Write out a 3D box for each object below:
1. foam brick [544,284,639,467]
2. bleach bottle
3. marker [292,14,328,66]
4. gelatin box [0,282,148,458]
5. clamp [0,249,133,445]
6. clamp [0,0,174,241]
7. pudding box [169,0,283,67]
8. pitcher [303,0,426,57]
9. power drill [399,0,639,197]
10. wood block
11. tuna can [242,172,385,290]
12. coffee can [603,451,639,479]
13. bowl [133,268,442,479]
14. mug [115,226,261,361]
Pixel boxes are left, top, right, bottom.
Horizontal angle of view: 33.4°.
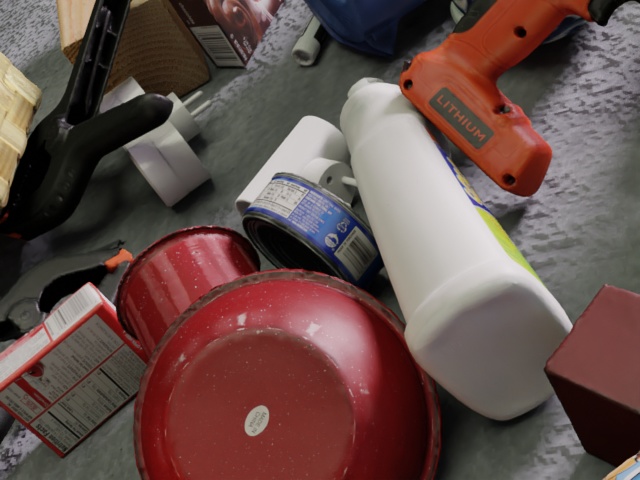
[{"bbox_3d":[0.143,0.067,0.478,0.051,0.078,0.053,25,67,43],"label":"foam brick"},{"bbox_3d":[0.058,-0.021,0.597,0.068,0.102,0.251,-36,40,13],"label":"bleach bottle"},{"bbox_3d":[0.009,-0.187,0.849,0.020,0.020,0.121,2,53,34],"label":"marker"},{"bbox_3d":[-0.152,0.081,0.658,0.089,0.073,0.030,-40,40,-5],"label":"gelatin box"},{"bbox_3d":[-0.203,0.057,0.715,0.120,0.039,0.171,38,63,18],"label":"clamp"},{"bbox_3d":[-0.182,-0.085,0.794,0.210,0.036,0.164,-45,43,31],"label":"clamp"},{"bbox_3d":[-0.080,-0.209,0.855,0.039,0.113,0.090,5,55,33],"label":"pudding box"},{"bbox_3d":[0.082,-0.264,0.776,0.242,0.149,0.145,-33,54,-8],"label":"pitcher"},{"bbox_3d":[0.148,-0.117,0.593,0.184,0.057,0.188,47,111,23],"label":"power drill"},{"bbox_3d":[-0.169,-0.203,0.924,0.090,0.090,0.206,-28,41,6],"label":"wood block"},{"bbox_3d":[-0.004,0.001,0.630,0.086,0.086,0.033,22,66,43],"label":"tuna can"},{"bbox_3d":[0.153,0.121,0.402,0.140,0.102,0.103,-37,41,-3],"label":"coffee can"},{"bbox_3d":[-0.023,0.090,0.519,0.162,0.055,0.162,-2,80,11],"label":"bowl"},{"bbox_3d":[-0.068,0.061,0.621,0.117,0.093,0.082,-57,42,20],"label":"mug"}]
